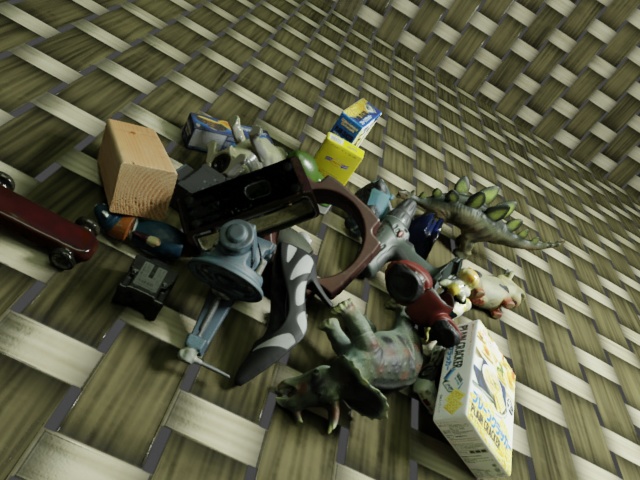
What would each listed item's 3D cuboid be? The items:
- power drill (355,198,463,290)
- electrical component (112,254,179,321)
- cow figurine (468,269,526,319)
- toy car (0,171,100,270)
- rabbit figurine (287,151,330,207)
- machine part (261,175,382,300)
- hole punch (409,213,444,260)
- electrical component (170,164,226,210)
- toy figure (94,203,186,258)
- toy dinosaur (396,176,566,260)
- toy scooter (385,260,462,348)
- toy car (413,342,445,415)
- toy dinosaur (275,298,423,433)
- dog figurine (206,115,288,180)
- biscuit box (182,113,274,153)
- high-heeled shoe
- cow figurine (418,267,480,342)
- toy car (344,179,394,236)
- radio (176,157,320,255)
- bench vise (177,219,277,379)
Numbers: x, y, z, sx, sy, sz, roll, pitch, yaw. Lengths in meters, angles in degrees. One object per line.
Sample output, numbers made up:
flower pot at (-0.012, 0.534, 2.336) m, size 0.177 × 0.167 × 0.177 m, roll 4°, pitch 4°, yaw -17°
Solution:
power drill at (0.201, 0.019, 1.158) m, size 0.207 × 0.085 × 0.232 m, roll 38°, pitch 62°, yaw 22°
electrical component at (-0.262, 0.061, 0.833) m, size 0.075 × 0.047 × 0.119 m, roll 30°, pitch 35°, yaw -9°
cow figurine at (0.421, 0.122, 1.315) m, size 0.195 × 0.085 × 0.127 m, roll 17°, pitch 43°, yaw -24°
toy car at (-0.429, -0.027, 0.794) m, size 0.202 × 0.053 × 0.089 m, roll 29°, pitch 44°, yaw -15°
rabbit figurine at (-0.050, -0.103, 1.109) m, size 0.159 × 0.170 × 0.121 m, roll 8°, pitch 42°, yaw -33°
machine part at (-0.002, -0.003, 1.008) m, size 0.201 × 0.201 × 0.087 m, roll 43°, pitch -10°, yaw 11°
hole punch at (0.236, -0.008, 1.294) m, size 0.092 × 0.115 × 0.142 m, roll 30°, pitch 32°, yaw 9°
electrical component at (-0.227, -0.089, 1.043) m, size 0.134 × 0.058 × 0.115 m, roll 33°, pitch 31°, yaw -2°
toy figure at (-0.299, -0.014, 0.886) m, size 0.154 × 0.064 × 0.058 m, roll 21°, pitch 72°, yaw -11°
toy dinosaur at (0.414, -0.046, 1.414) m, size 0.471 × 0.198 × 0.105 m, roll 23°, pitch 38°, yaw -14°
toy scooter at (0.193, 0.104, 0.977) m, size 0.184 × 0.075 × 0.135 m, roll 50°, pitch 23°, yaw 3°
toy car at (0.232, 0.247, 1.008) m, size 0.073 × 0.056 × 0.202 m, roll 56°, pitch 34°, yaw -1°
toy dinosaur at (0.107, 0.200, 0.921) m, size 0.404 × 0.131 × 0.192 m, roll -1°, pitch 59°, yaw -48°
dog figurine at (-0.148, -0.155, 1.182) m, size 0.121 × 0.172 × 0.190 m, roll 43°, pitch 0°, yaw 35°
biscuit box at (-0.209, -0.231, 1.235) m, size 0.202 × 0.059 × 0.063 m, roll 7°, pitch 42°, yaw -35°
high-heeled shoe at (-0.080, 0.105, 0.858) m, size 0.145 × 0.086 × 0.249 m, roll 47°, pitch 50°, yaw 5°
cow figurine at (0.252, 0.130, 1.076) m, size 0.098 × 0.167 × 0.068 m, roll -14°, pitch 43°, yaw -44°
toy car at (0.128, -0.063, 1.280) m, size 0.103 × 0.109 × 0.162 m, roll 41°, pitch 38°, yaw -23°
radio at (-0.120, -0.054, 0.915) m, size 0.230 × 0.131 × 0.073 m, roll -21°, pitch 73°, yaw -3°
bench vise at (-0.149, 0.081, 0.824) m, size 0.129 × 0.223 × 0.240 m, roll 26°, pitch 64°, yaw -5°
